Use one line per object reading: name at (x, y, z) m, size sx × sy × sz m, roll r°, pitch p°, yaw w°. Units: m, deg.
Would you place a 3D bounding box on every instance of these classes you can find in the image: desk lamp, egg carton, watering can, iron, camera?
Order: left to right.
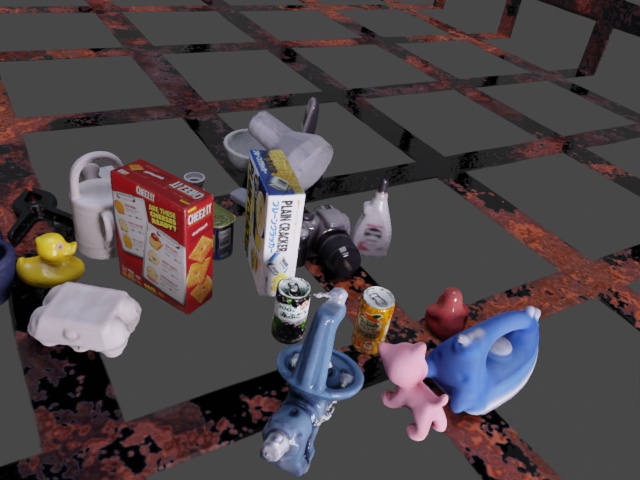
egg carton at (-0.355, 0.121, 0.869) m, size 0.150 × 0.069 × 0.107 m, roll 9°, pitch 35°, yaw 0°
watering can at (-0.398, -0.074, 1.026) m, size 0.172 × 0.194 × 0.101 m, roll 30°, pitch 40°, yaw 27°
desk lamp at (-0.084, -0.146, 1.182) m, size 0.202 × 0.213 × 0.118 m, roll 29°, pitch 40°, yaw 26°
camera at (0.010, 0.004, 1.091) m, size 0.143 × 0.101 × 0.136 m, roll -9°, pitch 39°, yaw -24°
iron at (0.277, 0.162, 0.894) m, size 0.259 × 0.141 × 0.118 m, roll -17°, pitch 43°, yaw -33°

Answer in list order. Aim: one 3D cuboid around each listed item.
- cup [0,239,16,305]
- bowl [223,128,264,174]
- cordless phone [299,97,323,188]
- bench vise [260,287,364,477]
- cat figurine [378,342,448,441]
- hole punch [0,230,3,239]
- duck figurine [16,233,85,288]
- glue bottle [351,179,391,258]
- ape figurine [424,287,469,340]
cup at (-0.526, 0.050, 0.908) m, size 0.092 × 0.095 × 0.117 m, roll -3°, pitch 37°, yaw -16°
bowl at (-0.146, -0.199, 1.363) m, size 0.167 × 0.075 × 0.167 m, roll 6°, pitch 35°, yaw -4°
cordless phone at (-0.030, -0.226, 1.332) m, size 0.094 × 0.185 × 0.147 m, roll 0°, pitch 36°, yaw -12°
bench vise at (-0.001, 0.182, 0.733) m, size 0.121 × 0.220 × 0.207 m, roll 9°, pitch 35°, yaw 1°
cat figurine at (0.135, 0.203, 0.824) m, size 0.067 × 0.118 × 0.127 m, roll -16°, pitch 42°, yaw -31°
hole punch at (-0.631, -0.041, 1.015) m, size 0.101 × 0.091 × 0.108 m, roll -18°, pitch 43°, yaw -33°
duck figurine at (-0.456, 0.028, 0.964) m, size 0.105 × 0.086 × 0.077 m, roll -4°, pitch 37°, yaw -18°
glue bottle at (0.109, -0.044, 1.118) m, size 0.078 × 0.173 × 0.037 m, roll 7°, pitch 35°, yaw -3°
ape figurine at (0.222, 0.120, 0.984) m, size 0.078 × 0.092 × 0.076 m, roll 9°, pitch 35°, yaw 0°
